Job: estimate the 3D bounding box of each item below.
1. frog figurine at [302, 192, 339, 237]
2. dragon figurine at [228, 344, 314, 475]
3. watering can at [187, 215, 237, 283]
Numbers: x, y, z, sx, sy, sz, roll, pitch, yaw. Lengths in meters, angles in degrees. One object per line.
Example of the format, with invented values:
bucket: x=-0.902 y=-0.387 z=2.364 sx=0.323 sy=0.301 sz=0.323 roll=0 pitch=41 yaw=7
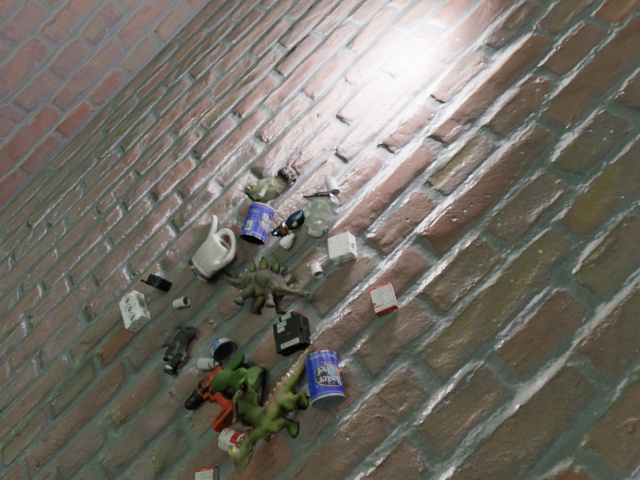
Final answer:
frog figurine: x=0.006 y=-0.095 z=1.892 sx=0.137 sy=0.124 sz=0.158 roll=-3 pitch=99 yaw=14
dragon figurine: x=-0.157 y=0.481 z=1.539 sx=0.122 sy=0.239 sz=0.416 roll=3 pitch=66 yaw=39
watering can: x=-0.438 y=0.036 z=2.078 sx=0.224 sy=0.102 sz=0.353 roll=-47 pitch=36 yaw=1
